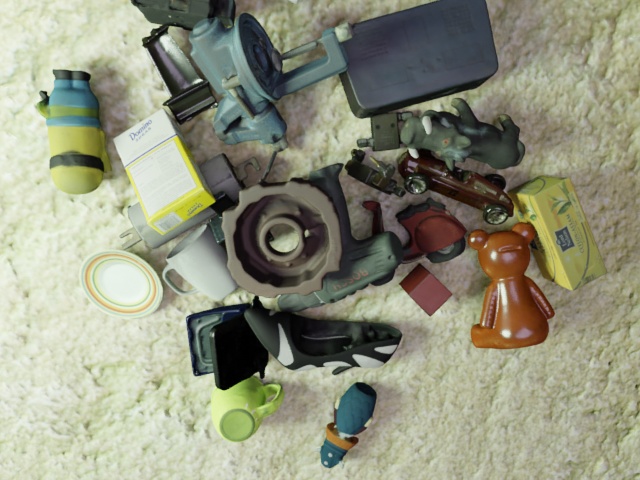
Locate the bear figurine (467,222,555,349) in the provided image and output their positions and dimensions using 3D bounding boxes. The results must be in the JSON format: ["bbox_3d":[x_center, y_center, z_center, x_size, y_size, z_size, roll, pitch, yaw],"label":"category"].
[{"bbox_3d":[0.300,0.076,0.879,0.120,0.132,0.196,-13,82,-4],"label":"bear figurine"}]

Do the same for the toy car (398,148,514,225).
[{"bbox_3d":[0.218,-0.091,0.842,0.202,0.089,0.053,20,135,-6],"label":"toy car"}]

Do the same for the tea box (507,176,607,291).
[{"bbox_3d":[0.380,-0.014,0.865,0.068,0.098,0.169,-28,99,-1],"label":"tea box"}]

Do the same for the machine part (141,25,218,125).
[{"bbox_3d":[-0.215,-0.247,0.803,0.084,0.039,0.138,-24,115,3],"label":"machine part"}]

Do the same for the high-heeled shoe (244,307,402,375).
[{"bbox_3d":[0.013,0.144,0.846,0.145,0.086,0.248,-38,126,22],"label":"high-heeled shoe"}]

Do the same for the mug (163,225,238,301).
[{"bbox_3d":[-0.183,0.049,0.839,0.109,0.081,0.107,-40,107,1],"label":"mug"}]

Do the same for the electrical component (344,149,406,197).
[{"bbox_3d":[0.083,-0.105,0.830,0.078,0.102,0.045,19,102,-32],"label":"electrical component"}]

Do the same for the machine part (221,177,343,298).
[{"bbox_3d":[-0.051,-0.004,0.758,0.179,0.056,0.179,1,106,3],"label":"machine part"}]

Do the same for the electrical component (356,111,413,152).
[{"bbox_3d":[0.103,-0.174,0.855,0.094,0.021,0.063,-8,99,-3],"label":"electrical component"}]

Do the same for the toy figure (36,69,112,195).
[{"bbox_3d":[-0.362,-0.157,0.785,0.082,0.089,0.180,2,101,2],"label":"toy figure"}]

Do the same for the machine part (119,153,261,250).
[{"bbox_3d":[-0.201,-0.060,0.821,0.243,0.079,0.079,-32,100,1],"label":"machine part"}]

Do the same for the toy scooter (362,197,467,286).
[{"bbox_3d":[0.136,-0.015,0.858,0.184,0.075,0.135,-21,98,4],"label":"toy scooter"}]

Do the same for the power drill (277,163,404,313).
[{"bbox_3d":[-0.002,-0.003,0.828,0.232,0.086,0.207,-19,89,26],"label":"power drill"}]

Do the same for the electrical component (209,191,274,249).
[{"bbox_3d":[-0.125,-0.025,0.813,0.075,0.119,0.048,-28,62,-2],"label":"electrical component"}]

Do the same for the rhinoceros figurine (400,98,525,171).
[{"bbox_3d":[0.214,-0.151,0.817,0.190,0.073,0.112,11,54,-13],"label":"rhinoceros figurine"}]

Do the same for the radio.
[{"bbox_3d":[0.143,-0.274,0.810,0.230,0.073,0.131,-16,91,-1],"label":"radio"}]

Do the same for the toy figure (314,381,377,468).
[{"bbox_3d":[0.046,0.316,0.909,0.057,0.064,0.154,15,105,-45],"label":"toy figure"}]

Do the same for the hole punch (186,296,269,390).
[{"bbox_3d":[-0.148,0.163,0.859,0.116,0.092,0.142,-16,105,-46],"label":"hole punch"}]

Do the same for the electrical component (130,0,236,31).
[{"bbox_3d":[-0.187,-0.335,0.760,0.134,0.115,0.058,7,100,-4],"label":"electrical component"}]

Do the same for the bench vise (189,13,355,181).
[{"bbox_3d":[-0.057,-0.223,0.746,0.241,0.129,0.223,-16,122,21],"label":"bench vise"}]
